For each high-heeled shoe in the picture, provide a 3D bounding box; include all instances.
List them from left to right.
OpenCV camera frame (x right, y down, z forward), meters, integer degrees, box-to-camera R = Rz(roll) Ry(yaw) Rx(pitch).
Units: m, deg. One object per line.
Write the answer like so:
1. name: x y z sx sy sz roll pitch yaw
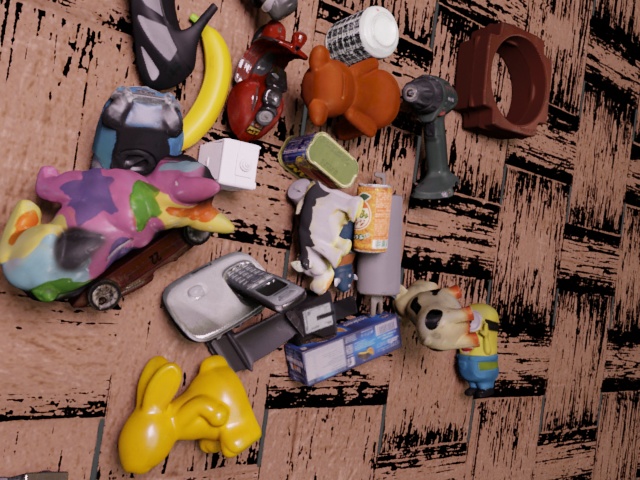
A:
1. high-heeled shoe: -0.244 -0.317 0.688 0.145 0.086 0.248 -42 97 11

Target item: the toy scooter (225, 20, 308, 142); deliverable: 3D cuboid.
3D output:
1. toy scooter: -0.069 -0.228 0.751 0.075 0.135 0.183 18 84 -34

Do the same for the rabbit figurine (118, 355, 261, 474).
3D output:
1. rabbit figurine: -0.185 0.235 0.713 0.173 0.122 0.162 -21 100 -30

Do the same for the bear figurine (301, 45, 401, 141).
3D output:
1. bear figurine: 0.027 -0.212 0.800 0.196 0.132 0.120 -9 99 -43

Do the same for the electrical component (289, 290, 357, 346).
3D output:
1. electrical component: -0.001 0.116 0.870 0.119 0.048 0.074 -19 104 -32

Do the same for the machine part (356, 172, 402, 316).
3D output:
1. machine part: 0.101 0.007 0.914 0.079 0.079 0.243 0 92 -34

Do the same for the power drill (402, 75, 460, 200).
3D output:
1. power drill: 0.188 -0.177 0.922 0.232 0.086 0.207 -42 123 -58

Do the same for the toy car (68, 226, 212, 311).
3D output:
1. toy car: -0.225 0.027 0.691 0.202 0.089 0.053 -40 118 -25

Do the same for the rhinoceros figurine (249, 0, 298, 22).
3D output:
1. rhinoceros figurine: -0.097 -0.391 0.737 0.073 0.112 0.190 -40 106 -27

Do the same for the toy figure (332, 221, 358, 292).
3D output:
1. toy figure: 0.034 0.008 0.882 0.064 0.058 0.154 -1 98 -23

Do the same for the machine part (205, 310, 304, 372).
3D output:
1. machine part: -0.094 0.145 0.795 0.139 0.039 0.084 -25 103 -3

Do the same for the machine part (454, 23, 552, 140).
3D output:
1. machine part: 0.362 -0.307 1.063 0.201 0.087 0.200 5 91 -35

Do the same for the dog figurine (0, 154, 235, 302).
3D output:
1. dog figurine: -0.212 -0.018 0.598 0.108 0.219 0.191 79 13 -50

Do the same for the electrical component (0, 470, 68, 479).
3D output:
1. electrical component: -0.348 0.325 0.658 0.102 0.045 0.078 8 60 -36

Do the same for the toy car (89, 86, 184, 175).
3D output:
1. toy car: -0.227 -0.133 0.667 0.109 0.161 0.103 1 49 -23

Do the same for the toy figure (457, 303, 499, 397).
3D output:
1. toy figure: 0.315 0.216 1.068 0.089 0.082 0.180 -3 87 -53

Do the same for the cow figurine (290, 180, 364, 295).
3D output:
1. cow figurine: -0.003 -0.001 0.815 0.068 0.098 0.167 -44 155 -69

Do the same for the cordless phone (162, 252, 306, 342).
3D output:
1. cordless phone: -0.111 0.087 0.714 0.146 0.184 0.088 -29 112 -29

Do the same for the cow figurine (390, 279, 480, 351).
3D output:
1. cow figurine: 0.186 0.124 0.922 0.127 0.195 0.085 -12 108 3

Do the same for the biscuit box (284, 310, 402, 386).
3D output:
1. biscuit box: 0.043 0.175 0.894 0.203 0.063 0.059 -14 100 -33
